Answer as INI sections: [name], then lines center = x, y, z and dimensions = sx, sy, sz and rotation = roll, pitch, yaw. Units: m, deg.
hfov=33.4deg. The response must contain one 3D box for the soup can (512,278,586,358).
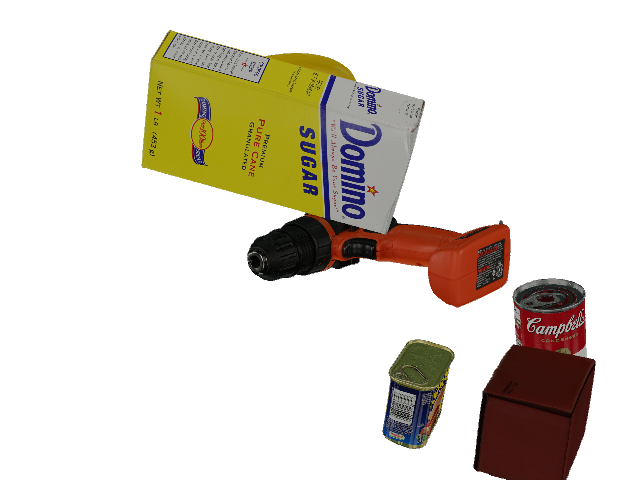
[soup can]
center = 0.223, 0.097, 1.032
dimensions = 0.068, 0.102, 0.068
rotation = -7, 22, 3

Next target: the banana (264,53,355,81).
[banana]
center = -0.039, -0.164, 1.106
dimensions = 0.197, 0.070, 0.037
rotation = -7, -41, -28

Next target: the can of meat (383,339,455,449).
[can of meat]
center = 0.109, 0.174, 1.206
dimensions = 0.057, 0.084, 0.102
rotation = 15, 25, 16

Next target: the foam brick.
[foam brick]
center = 0.127, 0.102, 0.629
dimensions = 0.053, 0.051, 0.078
rotation = 11, 20, 22

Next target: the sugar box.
[sugar box]
center = -0.027, -0.070, 0.712
dimensions = 0.176, 0.093, 0.048
rotation = 17, 43, 4

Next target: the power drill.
[power drill]
center = 0.054, 0.009, 0.923
dimensions = 0.188, 0.057, 0.184
rotation = 12, 21, 36
